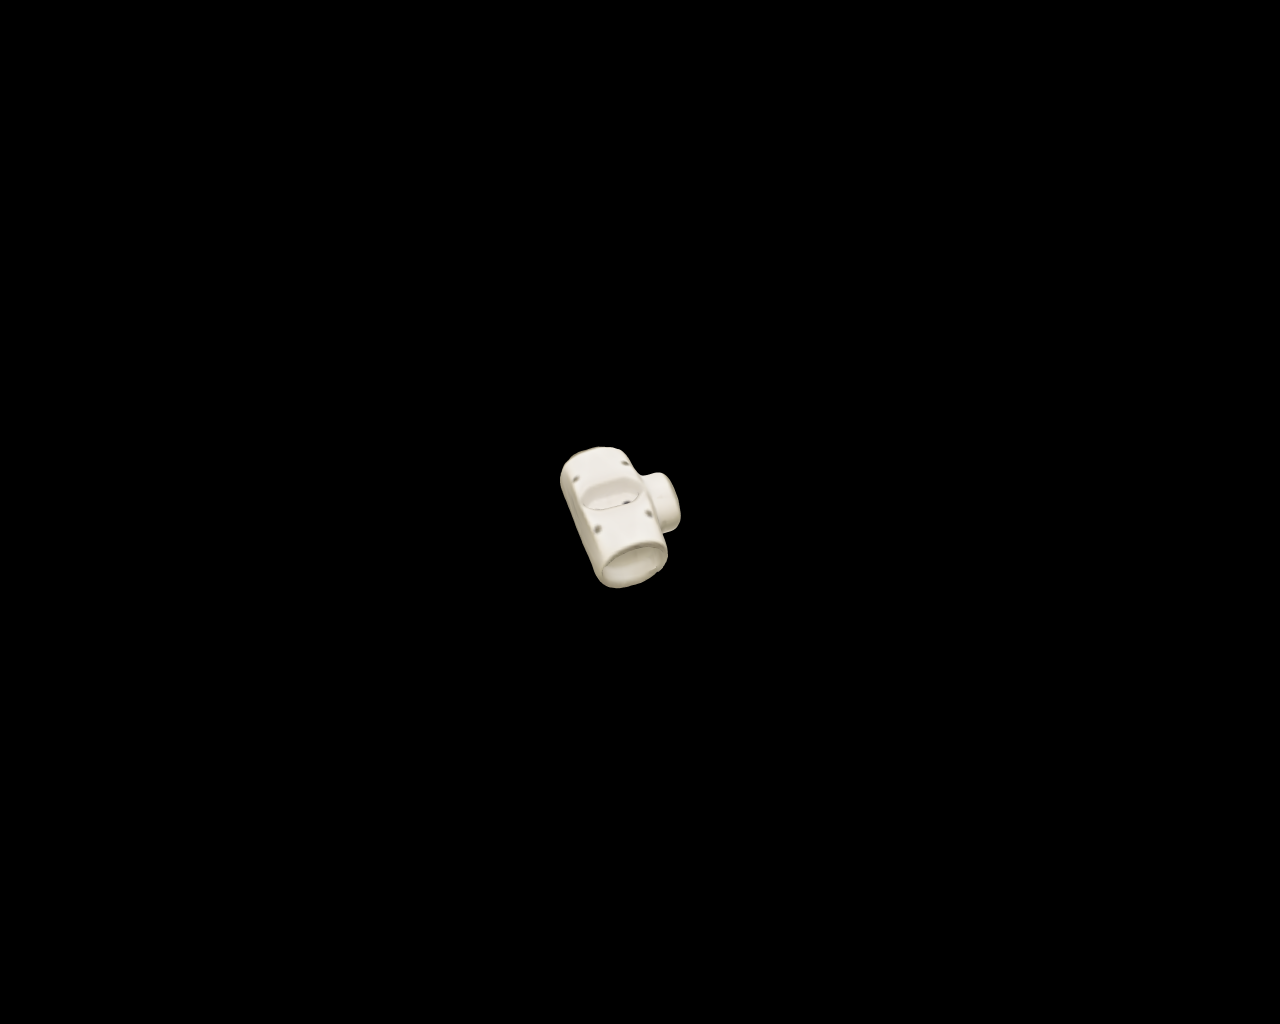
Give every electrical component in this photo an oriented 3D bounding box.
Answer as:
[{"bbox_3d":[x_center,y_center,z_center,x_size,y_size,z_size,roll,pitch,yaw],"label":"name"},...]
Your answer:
[{"bbox_3d":[0.001,-0.003,0.650,0.079,0.077,0.043,-15,-36,-11],"label":"electrical component"}]
